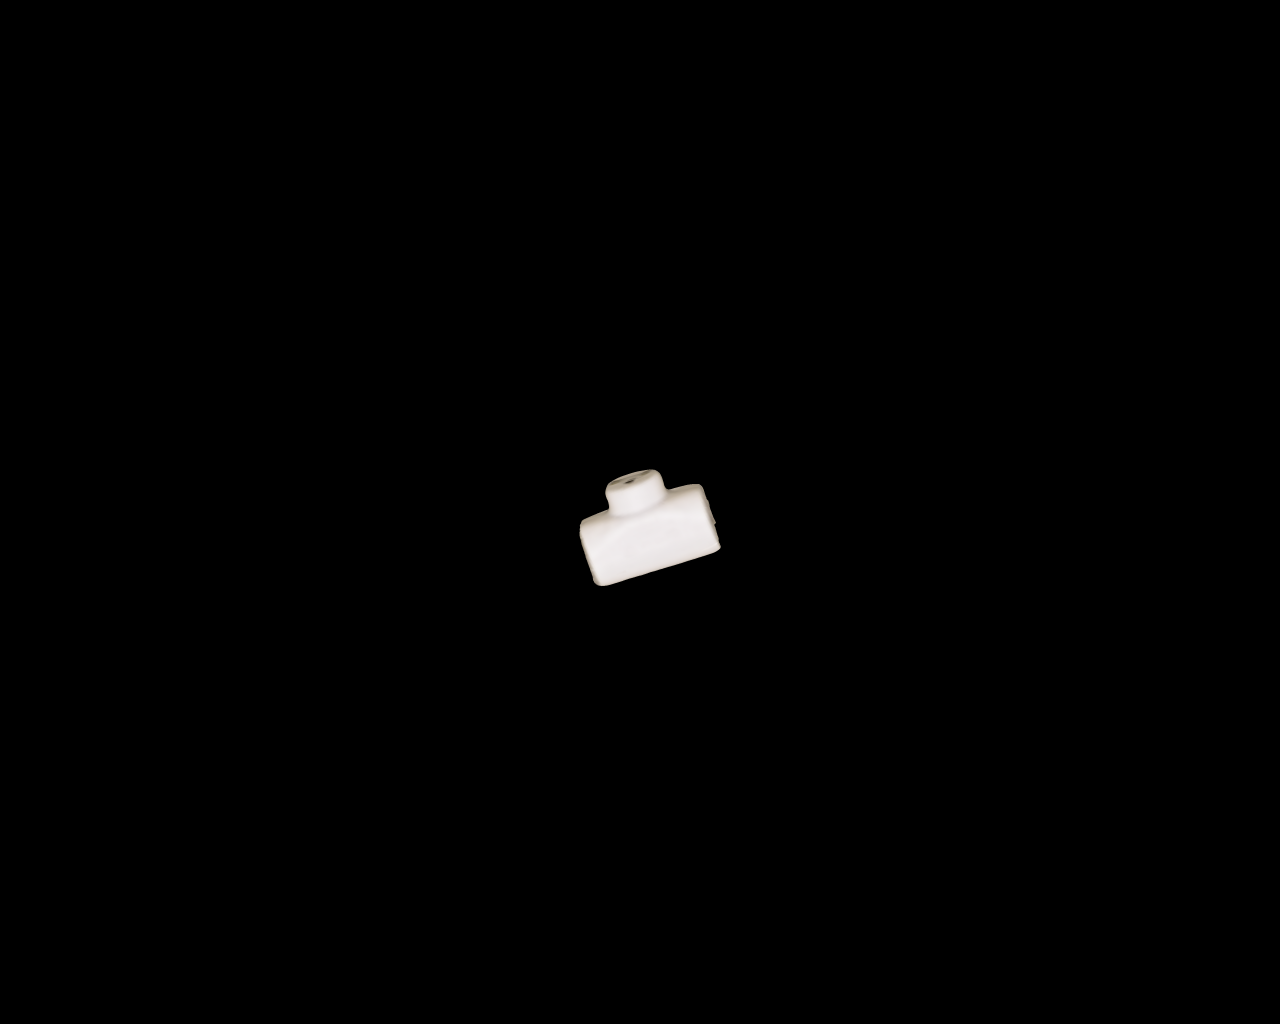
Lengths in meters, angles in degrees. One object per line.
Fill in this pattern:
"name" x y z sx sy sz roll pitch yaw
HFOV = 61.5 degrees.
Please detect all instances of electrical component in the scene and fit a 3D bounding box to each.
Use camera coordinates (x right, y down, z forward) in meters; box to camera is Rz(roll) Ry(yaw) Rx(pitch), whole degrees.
"electrical component" 0.001 -0.003 0.650 0.077 0.079 0.044 -18 11 4
